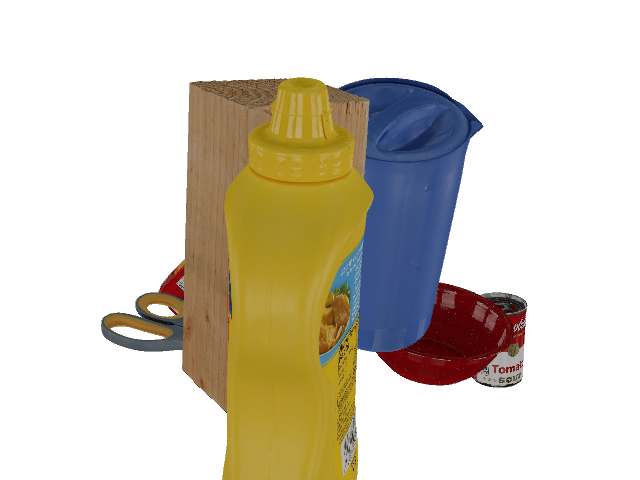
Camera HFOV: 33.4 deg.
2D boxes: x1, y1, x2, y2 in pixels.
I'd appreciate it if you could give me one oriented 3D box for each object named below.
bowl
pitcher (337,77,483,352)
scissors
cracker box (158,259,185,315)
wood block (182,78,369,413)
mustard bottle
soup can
[{"bbox_3d":[0.114,0.101,1.098,0.162,0.055,0.162,5,26,-3],"label":"bowl"},{"bbox_3d":[0.049,-0.014,0.976,0.149,0.243,0.144,17,41,17],"label":"pitcher"},{"bbox_3d":[-0.101,0.088,0.990,0.202,0.016,0.096,10,29,4],"label":"scissors"},{"bbox_3d":[-0.074,-0.009,1.230,0.214,0.072,0.164,-43,4,27],"label":"cracker box"},{"bbox_3d":[-0.033,0.002,0.713,0.090,0.206,0.090,-6,20,-29],"label":"wood block"},{"bbox_3d":[-0.010,0.028,0.441,0.058,0.192,0.096,8,25,11],"label":"mustard bottle"},{"bbox_3d":[0.222,0.125,1.342,0.068,0.102,0.068,-1,19,0],"label":"soup can"}]
